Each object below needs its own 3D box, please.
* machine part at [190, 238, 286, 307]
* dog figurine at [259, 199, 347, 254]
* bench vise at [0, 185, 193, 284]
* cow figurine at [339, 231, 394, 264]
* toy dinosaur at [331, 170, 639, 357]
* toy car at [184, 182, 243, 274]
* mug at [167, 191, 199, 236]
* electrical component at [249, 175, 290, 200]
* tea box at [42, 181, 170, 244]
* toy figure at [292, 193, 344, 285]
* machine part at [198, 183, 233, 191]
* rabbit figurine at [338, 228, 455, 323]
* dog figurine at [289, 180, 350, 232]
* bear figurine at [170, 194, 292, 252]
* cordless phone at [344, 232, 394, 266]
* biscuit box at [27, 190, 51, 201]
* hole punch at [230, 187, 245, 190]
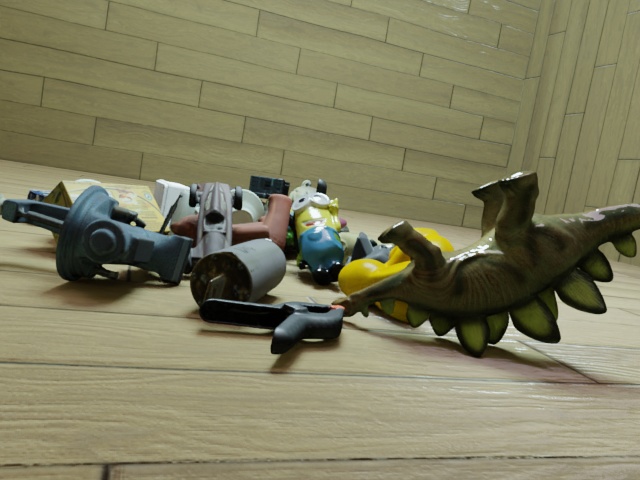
[{"bbox_3d":[-0.097,0.042,0.679,0.079,0.079,0.243,11,6,9],"label":"machine part"},{"bbox_3d":[-0.036,-0.017,1.161,0.219,0.108,0.192,9,6,-24],"label":"dog figurine"},{"bbox_3d":[-0.293,-0.012,0.690,0.241,0.128,0.224,17,8,-1],"label":"bench vise"},{"bbox_3d":[0.088,0.021,1.093,0.195,0.085,0.127,8,0,-28],"label":"cow figurine"},{"bbox_3d":[0.237,0.022,0.647,0.472,0.198,0.105,-22,2,10],"label":"toy dinosaur"},{"bbox_3d":[-0.162,-0.023,0.826,0.089,0.053,0.202,2,50,-8],"label":"toy car"},{"bbox_3d":[-0.247,-0.040,1.036,0.081,0.107,0.110,4,6,-28],"label":"mug"},{"bbox_3d":[-0.113,-0.108,1.134,0.075,0.047,0.119,8,1,12],"label":"electrical component"},{"bbox_3d":[-0.334,-0.034,0.848,0.068,0.098,0.169,-36,-17,24],"label":"tea box"},{"bbox_3d":[-0.006,-0.002,0.920,0.082,0.089,0.180,2,50,-21],"label":"toy figure"},{"bbox_3d":[-0.220,-0.063,1.241,0.179,0.056,0.179,29,20,-12],"label":"machine part"},{"bbox_3d":[0.114,0.063,0.789,0.173,0.121,0.162,-5,17,-1],"label":"rabbit figurine"},{"bbox_3d":[0.007,-0.068,1.401,0.121,0.172,0.191,-12,13,-44],"label":"dog figurine"},{"bbox_3d":[-0.159,-0.018,0.935,0.196,0.132,0.120,12,-33,-11],"label":"bear figurine"},{"bbox_3d":[0.134,0.060,0.938,0.184,0.088,0.146,21,7,5],"label":"cordless phone"},{"bbox_3d":[-0.473,-0.059,1.077,0.059,0.062,0.202,15,9,34],"label":"biscuit box"},{"bbox_3d":[-0.253,-0.080,1.368,0.142,0.115,0.092,9,15,1],"label":"hole punch"}]
